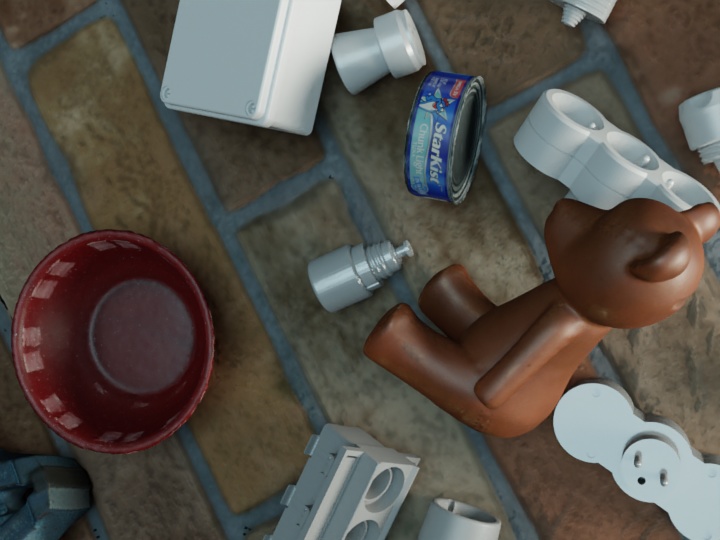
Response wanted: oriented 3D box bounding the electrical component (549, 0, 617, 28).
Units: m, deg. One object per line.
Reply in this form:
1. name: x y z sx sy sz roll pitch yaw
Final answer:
1. electrical component: 0.156 -0.198 0.709 0.043 0.043 0.081 29 98 13

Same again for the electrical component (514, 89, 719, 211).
1. electrical component: 0.158 -0.050 0.707 0.138 0.052 0.073 39 124 11

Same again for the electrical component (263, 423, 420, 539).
1. electrical component: -0.018 0.173 0.746 0.063 0.079 0.121 32 100 42

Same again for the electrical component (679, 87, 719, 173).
1. electrical component: 0.233 -0.085 0.690 0.043 0.043 0.062 -19 88 14

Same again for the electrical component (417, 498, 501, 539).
1. electrical component: 0.066 0.186 0.733 0.055 0.055 0.047 17 91 14

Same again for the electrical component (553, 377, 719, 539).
1. electrical component: 0.187 0.123 0.689 0.138 0.074 0.052 35 99 12

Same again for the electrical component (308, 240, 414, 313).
1. electrical component: 0.000 0.000 0.755 0.078 0.040 0.040 -24 85 14

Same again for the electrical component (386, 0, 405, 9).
1. electrical component: -0.018 -0.235 0.750 0.074 0.052 0.138 -40 82 12

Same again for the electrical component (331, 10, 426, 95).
1. electrical component: 0.013 -0.152 0.747 0.055 0.045 0.045 -19 86 14

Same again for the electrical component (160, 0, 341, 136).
1. electrical component: -0.076 -0.156 0.746 0.109 0.056 0.108 16 95 40
